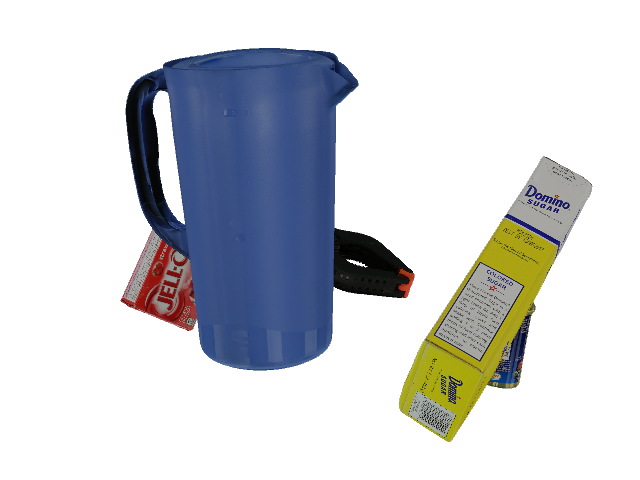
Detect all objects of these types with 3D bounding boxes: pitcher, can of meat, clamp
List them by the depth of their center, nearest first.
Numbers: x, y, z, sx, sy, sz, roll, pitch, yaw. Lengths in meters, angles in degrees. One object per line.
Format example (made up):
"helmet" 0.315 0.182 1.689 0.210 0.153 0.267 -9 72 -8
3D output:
"pitcher" -0.059 -0.028 0.840 0.144 0.243 0.149 -10 17 -27
"can of meat" 0.177 0.091 1.073 0.057 0.084 0.102 7 17 0
"clamp" 0.000 0.014 1.184 0.210 0.036 0.164 27 36 17

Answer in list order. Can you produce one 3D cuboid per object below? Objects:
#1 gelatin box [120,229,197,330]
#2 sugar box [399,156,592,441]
"gelatin box" -0.143 0.035 1.041 0.073 0.089 0.030 28 -8 -38
"sugar box" 0.115 0.036 0.690 0.048 0.176 0.093 31 -34 14
